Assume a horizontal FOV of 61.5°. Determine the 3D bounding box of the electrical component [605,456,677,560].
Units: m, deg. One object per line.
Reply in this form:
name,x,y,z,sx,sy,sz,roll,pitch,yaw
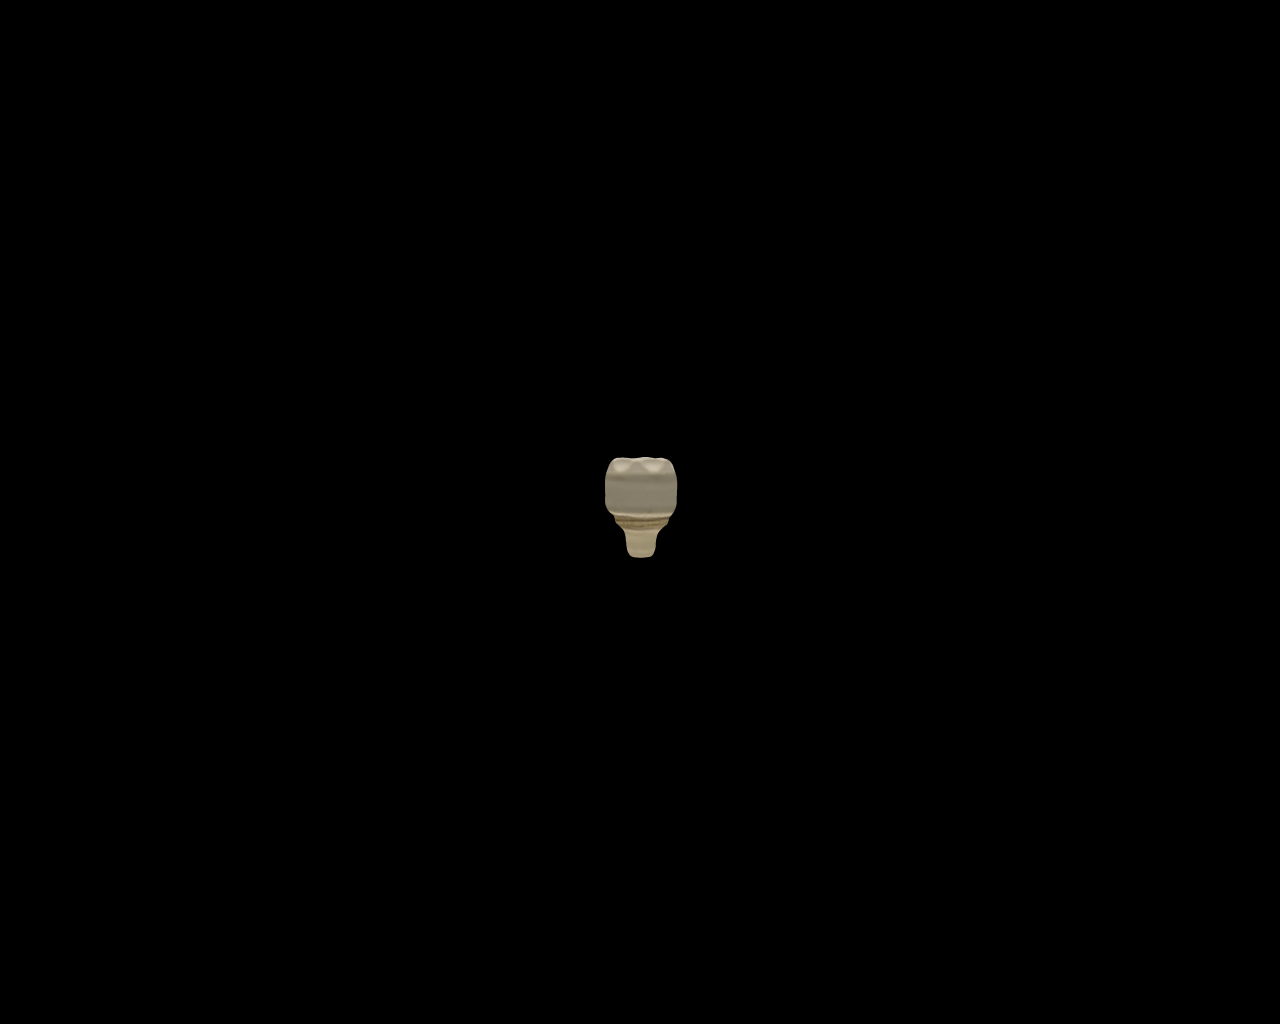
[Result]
electrical component,0.001,-0.003,0.650,0.043,0.062,0.043,0,3,0
